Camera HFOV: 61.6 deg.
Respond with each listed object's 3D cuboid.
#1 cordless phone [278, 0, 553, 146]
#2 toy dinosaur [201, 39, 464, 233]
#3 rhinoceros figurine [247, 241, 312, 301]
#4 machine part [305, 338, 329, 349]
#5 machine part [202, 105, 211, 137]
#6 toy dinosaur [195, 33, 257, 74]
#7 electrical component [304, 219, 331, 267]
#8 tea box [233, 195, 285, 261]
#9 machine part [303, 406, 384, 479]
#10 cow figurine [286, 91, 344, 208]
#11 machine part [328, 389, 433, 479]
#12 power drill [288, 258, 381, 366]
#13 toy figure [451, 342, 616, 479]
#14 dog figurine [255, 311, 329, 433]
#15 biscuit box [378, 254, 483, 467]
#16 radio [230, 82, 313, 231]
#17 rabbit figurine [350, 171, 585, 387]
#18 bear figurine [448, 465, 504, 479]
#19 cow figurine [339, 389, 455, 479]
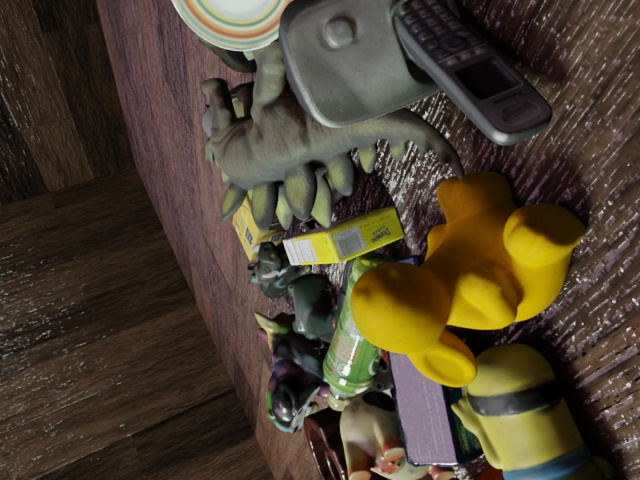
[{"bbox_3d":[0.064,-0.116,0.398,0.184,0.147,0.088,58,164,33],"label":"cordless phone"},{"bbox_3d":[-0.032,-0.109,0.594,0.472,0.105,0.198,-1,93,57],"label":"toy dinosaur"},{"bbox_3d":[-0.080,0.052,0.976,0.190,0.112,0.073,98,148,-66],"label":"rhinoceros figurine"},{"bbox_3d":[-0.006,0.142,0.981,0.084,0.039,0.138,37,142,46],"label":"machine part"},{"bbox_3d":[-0.152,-0.177,0.986,0.243,0.079,0.079,53,154,34],"label":"machine part"},{"bbox_3d":[-0.100,-0.289,0.707,0.405,0.131,0.192,168,82,-75],"label":"toy dinosaur"},{"bbox_3d":[-0.002,-0.003,0.845,0.063,0.021,0.093,50,160,42],"label":"electrical component"},{"bbox_3d":[-0.118,-0.039,1.043,0.098,0.068,0.169,63,158,18],"label":"tea box"},{"bbox_3d":[0.035,0.327,0.785,0.179,0.056,0.179,53,154,40],"label":"machine part"},{"bbox_3d":[-0.020,-0.119,0.730,0.167,0.068,0.098,62,164,20],"label":"cow figurine"},{"bbox_3d":[0.096,0.323,0.829,0.201,0.087,0.201,25,131,62],"label":"machine part"},{"bbox_3d":[0.027,0.109,0.820,0.207,0.086,0.231,16,116,57],"label":"power drill"},{"bbox_3d":[0.191,0.177,0.461,0.089,0.082,0.180,-48,56,46],"label":"toy figure"},{"bbox_3d":[-0.071,0.238,1.051,0.219,0.191,0.108,37,152,30],"label":"dog figurine"},{"bbox_3d":[0.108,0.119,0.544,0.063,0.059,0.202,-19,73,40],"label":"biscuit box"},{"bbox_3d":[-0.074,-0.130,0.837,0.131,0.073,0.229,7,116,67],"label":"radio"},{"bbox_3d":[0.097,0.038,0.433,0.122,0.173,0.162,47,146,38],"label":"rabbit figurine"},{"bbox_3d":[0.190,0.308,0.578,0.120,0.132,0.195,58,175,29],"label":"bear figurine"},{"bbox_3d":[0.098,0.228,0.630,0.194,0.085,0.127,33,-155,-36],"label":"cow figurine"}]
